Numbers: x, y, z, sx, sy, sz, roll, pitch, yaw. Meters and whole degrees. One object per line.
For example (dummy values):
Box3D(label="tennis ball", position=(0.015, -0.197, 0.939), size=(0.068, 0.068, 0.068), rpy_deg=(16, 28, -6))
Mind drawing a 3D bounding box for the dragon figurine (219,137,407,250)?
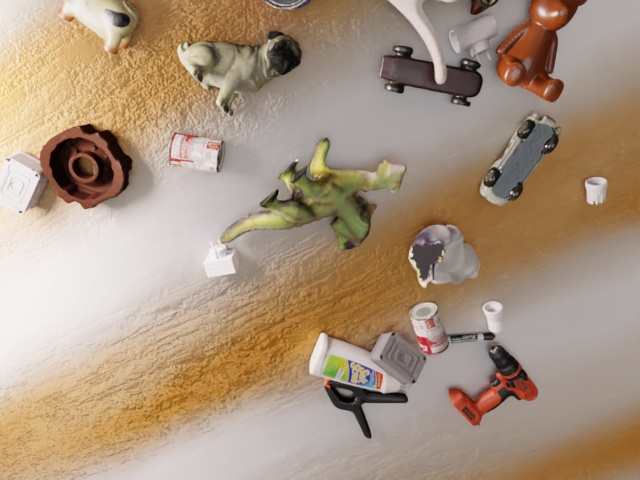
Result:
Box3D(label="dragon figurine", position=(0.003, -0.055, 1.085), size=(0.405, 0.125, 0.240), rpy_deg=(-38, 116, 25))

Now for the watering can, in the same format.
Box3D(label="watering can", position=(0.162, -0.460, 0.895), size=(0.224, 0.105, 0.344), rpy_deg=(8, 104, -1))

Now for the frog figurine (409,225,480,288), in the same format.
Box3D(label="frog figurine", position=(0.278, 0.032, 1.120), size=(0.160, 0.124, 0.136), rpy_deg=(-4, 109, -36))
